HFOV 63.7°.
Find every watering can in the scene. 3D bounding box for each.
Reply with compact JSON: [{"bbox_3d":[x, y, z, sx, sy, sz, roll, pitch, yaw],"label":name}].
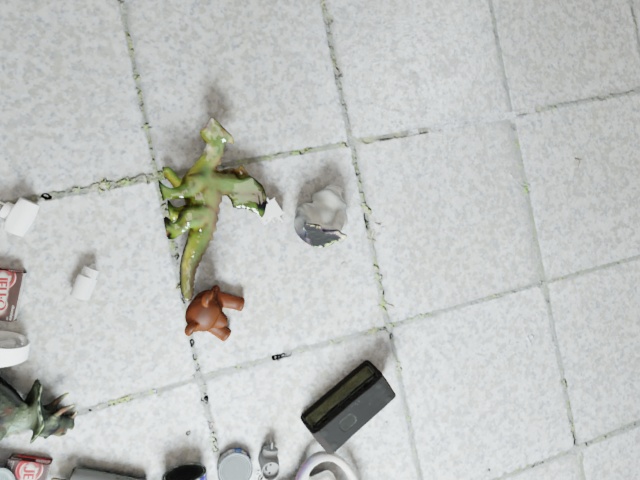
[{"bbox_3d":[0.015,0.701,1.271,0.225,0.104,0.347,-20,93,-13],"label":"watering can"}]

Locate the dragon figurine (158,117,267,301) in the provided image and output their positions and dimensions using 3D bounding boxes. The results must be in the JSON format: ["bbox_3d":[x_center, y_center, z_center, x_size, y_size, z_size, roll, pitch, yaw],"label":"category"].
[{"bbox_3d":[-0.243,-0.081,1.213,0.243,0.122,0.410,-11,92,-12],"label":"dragon figurine"}]

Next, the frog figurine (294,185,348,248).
[{"bbox_3d":[0.004,-0.066,1.307,0.137,0.120,0.163,7,52,-6],"label":"frog figurine"}]
